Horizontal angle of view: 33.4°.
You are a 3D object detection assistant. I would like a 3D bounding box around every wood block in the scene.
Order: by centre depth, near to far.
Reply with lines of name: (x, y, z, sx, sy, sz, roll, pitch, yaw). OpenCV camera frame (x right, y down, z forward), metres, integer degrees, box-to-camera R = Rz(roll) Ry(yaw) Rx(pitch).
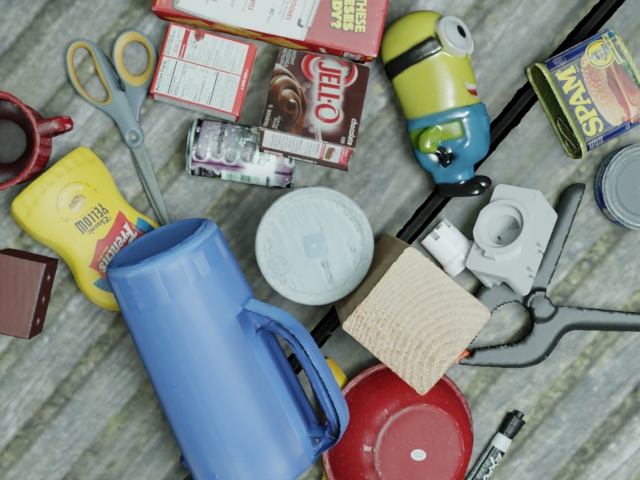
wood block: (0.075, 0.059, 0.956, 0.091, 0.206, 0.090, 40, 92, -3)

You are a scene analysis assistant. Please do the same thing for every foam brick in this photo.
foam brick: (-0.290, 0.052, 1.027, 0.051, 0.053, 0.078, 14, 93, -2)

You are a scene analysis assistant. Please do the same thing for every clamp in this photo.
clamp: (0.214, 0.052, 1.043, 0.210, 0.036, 0.164, -26, 84, 4)

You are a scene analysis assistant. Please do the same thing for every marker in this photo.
marker: (0.167, 0.222, 1.061, 0.020, 0.020, 0.121, 32, 92, -3)

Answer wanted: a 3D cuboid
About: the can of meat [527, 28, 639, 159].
can of meat: (0.261, -0.141, 1.024, 0.084, 0.057, 0.102, -28, 93, -2)

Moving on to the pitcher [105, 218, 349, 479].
pitcher: (-0.087, 0.105, 0.964, 0.149, 0.145, 0.243, -27, 108, -14)

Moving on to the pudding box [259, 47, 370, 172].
pudding box: (-0.005, -0.124, 1.001, 0.090, 0.039, 0.113, 12, 55, -1)

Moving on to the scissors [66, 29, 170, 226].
scissors: (-0.169, -0.117, 1.038, 0.096, 0.016, 0.202, -35, 93, 1)

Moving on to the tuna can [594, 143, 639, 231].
tuna can: (0.313, -0.052, 1.040, 0.086, 0.034, 0.086, 0, 93, -1)

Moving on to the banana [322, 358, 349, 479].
banana: (0.009, 0.218, 1.049, 0.069, 0.037, 0.198, 15, 93, -2)

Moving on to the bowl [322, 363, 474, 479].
bowl: (0.085, 0.198, 1.019, 0.162, 0.055, 0.162, -1, 92, -18)

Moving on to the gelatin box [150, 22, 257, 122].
gelatin box: (-0.112, -0.160, 1.022, 0.089, 0.030, 0.073, 14, 80, -4)

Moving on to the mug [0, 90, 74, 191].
mug: (-0.289, -0.096, 1.004, 0.117, 0.081, 0.093, -18, 93, 0)

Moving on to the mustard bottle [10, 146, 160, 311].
mustard bottle: (-0.198, 0.010, 1.021, 0.096, 0.058, 0.191, -43, 95, -22)

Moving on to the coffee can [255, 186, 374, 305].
coffee can: (-0.006, 0.001, 0.985, 0.103, 0.140, 0.103, 0, 93, -1)

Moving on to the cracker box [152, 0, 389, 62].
cracker box: (-0.036, -0.269, 1.004, 0.213, 0.072, 0.164, 11, 94, -2)
